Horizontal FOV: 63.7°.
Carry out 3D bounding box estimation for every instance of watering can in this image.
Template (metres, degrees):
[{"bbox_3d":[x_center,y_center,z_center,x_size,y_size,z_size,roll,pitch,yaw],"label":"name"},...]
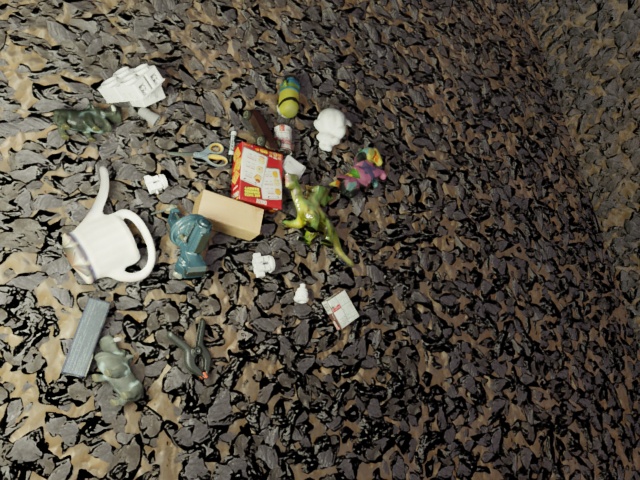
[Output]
[{"bbox_3d":[-0.611,-0.025,1.445,0.227,0.102,0.348,-29,87,-34],"label":"watering can"}]

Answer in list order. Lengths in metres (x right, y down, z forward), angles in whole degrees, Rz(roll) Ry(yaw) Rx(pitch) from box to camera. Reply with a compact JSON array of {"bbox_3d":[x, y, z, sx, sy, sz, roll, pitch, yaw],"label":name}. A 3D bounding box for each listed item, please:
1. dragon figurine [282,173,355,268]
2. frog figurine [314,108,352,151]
[{"bbox_3d":[0.006,-0.092,1.833,0.405,0.121,0.248,39,52,-32],"label":"dragon figurine"},{"bbox_3d":[0.033,-0.424,1.970,0.138,0.120,0.162,28,65,19],"label":"frog figurine"}]
